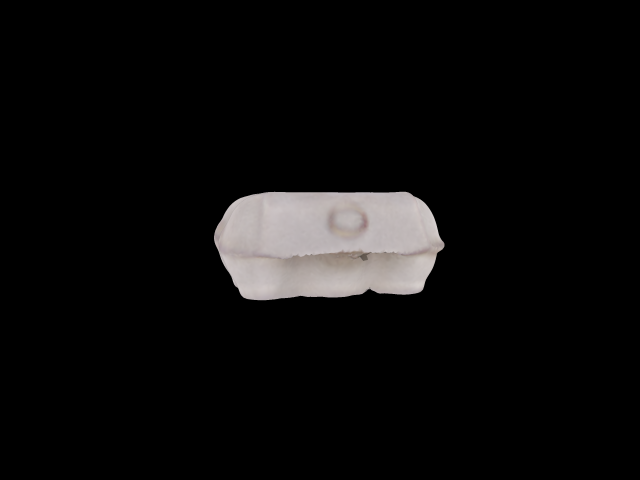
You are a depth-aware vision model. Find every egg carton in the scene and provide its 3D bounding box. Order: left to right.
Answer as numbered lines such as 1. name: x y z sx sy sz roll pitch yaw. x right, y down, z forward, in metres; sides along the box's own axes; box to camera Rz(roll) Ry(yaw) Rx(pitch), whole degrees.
1. egg carton: 0.004 0.001 0.400 0.150 0.069 0.107 -1 4 -15
